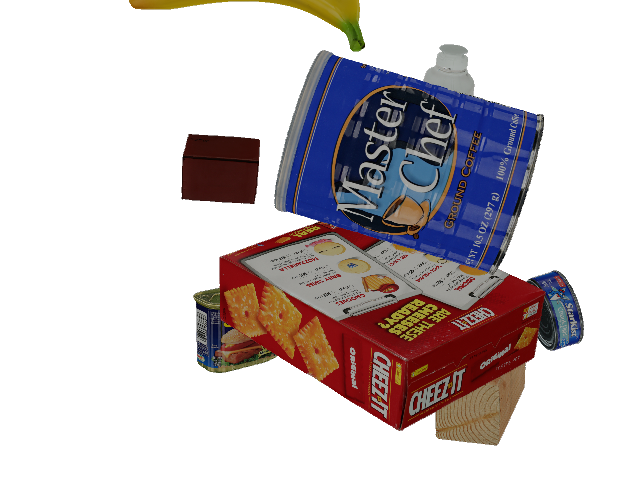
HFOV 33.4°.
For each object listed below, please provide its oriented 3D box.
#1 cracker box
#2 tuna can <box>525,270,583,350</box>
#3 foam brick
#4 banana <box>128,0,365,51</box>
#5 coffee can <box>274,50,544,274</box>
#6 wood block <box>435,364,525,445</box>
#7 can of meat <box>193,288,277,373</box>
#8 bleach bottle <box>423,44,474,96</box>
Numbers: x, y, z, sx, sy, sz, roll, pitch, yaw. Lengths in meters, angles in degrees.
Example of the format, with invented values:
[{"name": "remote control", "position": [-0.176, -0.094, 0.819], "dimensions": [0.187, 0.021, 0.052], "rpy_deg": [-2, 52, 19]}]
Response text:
[{"name": "cracker box", "position": [0.045, 0.055, 0.868], "dimensions": [0.163, 0.072, 0.214], "rpy_deg": [-20, 34, -38]}, {"name": "tuna can", "position": [0.259, 0.079, 1.193], "dimensions": [0.033, 0.086, 0.086], "rpy_deg": [-16, 2, -8]}, {"name": "foam brick", "position": [-0.102, -0.074, 1.102], "dimensions": [0.078, 0.051, 0.053], "rpy_deg": [4, 31, -1]}, {"name": "banana", "position": [-0.051, -0.194, 0.825], "dimensions": [0.198, 0.069, 0.037], "rpy_deg": [13, -39, 16]}, {"name": "coffee can", "position": [0.053, -0.048, 0.655], "dimensions": [0.140, 0.103, 0.103], "rpy_deg": [17, 1, 4]}, {"name": "wood block", "position": [0.235, 0.210, 1.548], "dimensions": [0.091, 0.090, 0.205], "rpy_deg": [3, 16, 20]}, {"name": "can of meat", "position": [-0.096, 0.101, 1.244], "dimensions": [0.101, 0.084, 0.058], "rpy_deg": [-10, 19, -36]}, {"name": "bleach bottle", "position": [0.120, -0.075, 1.101], "dimensions": [0.068, 0.251, 0.102], "rpy_deg": [4, 30, -3]}]
